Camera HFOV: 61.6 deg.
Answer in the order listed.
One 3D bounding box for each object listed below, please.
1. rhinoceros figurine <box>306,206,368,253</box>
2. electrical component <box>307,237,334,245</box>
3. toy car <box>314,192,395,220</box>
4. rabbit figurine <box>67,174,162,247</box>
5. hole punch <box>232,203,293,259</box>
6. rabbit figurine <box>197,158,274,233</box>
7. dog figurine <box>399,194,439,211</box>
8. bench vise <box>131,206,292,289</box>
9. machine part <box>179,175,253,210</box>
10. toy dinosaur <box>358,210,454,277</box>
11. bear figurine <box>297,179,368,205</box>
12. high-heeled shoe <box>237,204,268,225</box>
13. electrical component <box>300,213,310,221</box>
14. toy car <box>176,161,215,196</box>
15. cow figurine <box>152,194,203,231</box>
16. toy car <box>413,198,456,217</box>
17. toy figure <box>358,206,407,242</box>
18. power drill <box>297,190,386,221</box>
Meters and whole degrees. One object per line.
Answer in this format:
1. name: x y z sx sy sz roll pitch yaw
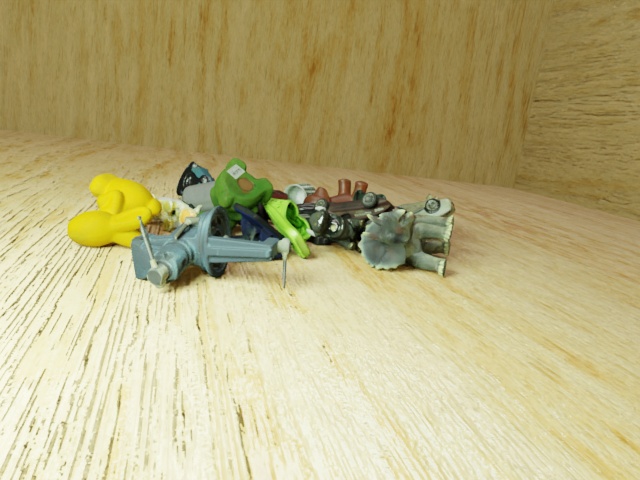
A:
1. rhinoceros figurine: 0.041 -0.027 1.182 0.112 0.073 0.190 23 2 26
2. electrical component: -0.003 -0.004 1.268 0.094 0.021 0.063 0 15 -34
3. toy car: 0.079 -0.067 1.265 0.202 0.053 0.089 -3 -29 37
4. rabbit figurine: -0.393 -0.034 1.024 0.162 0.121 0.173 21 29 13
5. hole punch: -0.134 -0.002 1.077 0.115 0.092 0.142 36 -8 -36
6. rabbit figurine: -0.197 -0.063 1.180 0.121 0.170 0.159 31 45 -6
7. dog figurine: 0.242 -0.055 1.524 0.191 0.121 0.172 -7 11 -4
8. bench vise: -0.170 0.013 0.868 0.241 0.128 0.223 2 10 8
9. machine part: -0.238 -0.105 1.286 0.243 0.079 0.079 -8 8 17
10. toy dinosaur: 0.200 -0.006 1.215 0.192 0.131 0.405 11 7 13
11. bear figurine: 0.032 -0.125 1.600 0.196 0.131 0.120 6 6 -36
12. high-heeled shoe: -0.234 -0.075 1.335 0.145 0.086 0.249 -11 21 -27
13. electrical component: -0.034 -0.040 1.351 0.119 0.047 0.075 -4 18 -43
14. toy car: -0.336 -0.150 1.544 0.103 0.109 0.162 21 10 -44
15. cow figurine: -0.315 -0.056 1.214 0.168 0.068 0.098 18 10 36
16. toy car: 0.250 -0.051 1.384 0.202 0.056 0.073 -27 -16 20
17. toy figure: 0.159 -0.040 1.317 0.154 0.057 0.064 -37 67 -25
18. power drill: 0.071 -0.075 1.431 0.232 0.086 0.207 9 -15 -23
